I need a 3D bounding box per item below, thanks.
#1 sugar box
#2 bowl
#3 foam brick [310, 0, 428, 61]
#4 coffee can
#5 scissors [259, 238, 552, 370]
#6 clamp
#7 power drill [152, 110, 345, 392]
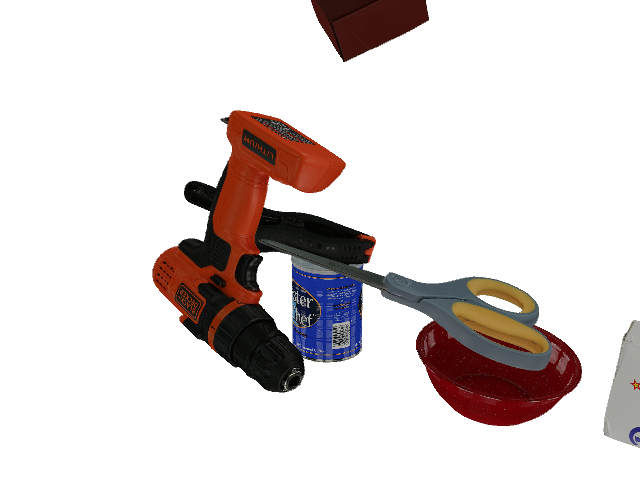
[{"bbox_3d":[0.311,0.132,0.811,0.176,0.093,0.048,15,28,22],"label":"sugar box"},{"bbox_3d":[0.171,0.133,1.048,0.162,0.055,0.162,5,26,-2],"label":"bowl"},{"bbox_3d":[0.036,-0.185,0.821,0.078,0.053,0.051,-27,-32,-2],"label":"foam brick"},{"bbox_3d":[0.010,0.088,1.517,0.103,0.140,0.103,0,20,0],"label":"coffee can"},{"bbox_3d":[0.065,0.028,0.720,0.202,0.016,0.096,27,29,15],"label":"scissors"},{"bbox_3d":[-0.039,-0.005,1.121,0.209,0.036,0.164,14,19,-14],"label":"clamp"},{"bbox_3d":[-0.051,0.005,0.851,0.057,0.188,0.185,6,25,-48],"label":"power drill"}]
